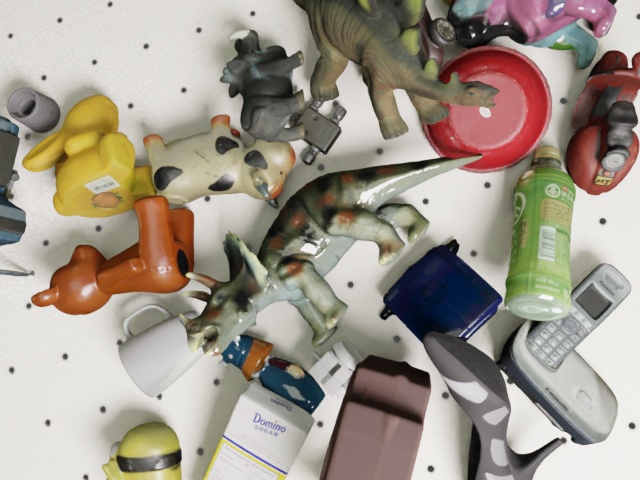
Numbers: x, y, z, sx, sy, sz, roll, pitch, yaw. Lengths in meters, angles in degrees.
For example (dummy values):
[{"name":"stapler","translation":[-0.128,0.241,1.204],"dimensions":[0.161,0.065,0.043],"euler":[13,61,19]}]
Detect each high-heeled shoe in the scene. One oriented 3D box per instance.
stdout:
[{"name":"high-heeled shoe","translation":[0.164,0.214,0.615],"dimensions":[0.248,0.086,0.145],"euler":[43,109,-11]}]

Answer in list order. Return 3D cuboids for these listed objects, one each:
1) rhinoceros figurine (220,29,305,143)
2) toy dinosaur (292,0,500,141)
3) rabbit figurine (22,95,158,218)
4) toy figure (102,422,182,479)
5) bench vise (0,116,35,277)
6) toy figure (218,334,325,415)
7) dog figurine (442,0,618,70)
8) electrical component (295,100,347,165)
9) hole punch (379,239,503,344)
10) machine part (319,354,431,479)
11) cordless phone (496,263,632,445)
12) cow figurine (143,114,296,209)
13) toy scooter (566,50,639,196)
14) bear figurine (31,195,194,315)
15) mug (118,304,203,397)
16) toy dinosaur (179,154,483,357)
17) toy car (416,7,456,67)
[{"name":"rhinoceros figurine","translation":[-0.074,-0.204,0.709],"dimensions":[0.112,0.073,0.190],"euler":[-9,56,-5]},{"name":"toy dinosaur","translation":[0.038,-0.268,0.658],"dimensions":[0.105,0.198,0.472],"euler":[-27,45,-21]},{"name":"rabbit figurine","translation":[-0.314,-0.118,0.746],"dimensions":[0.162,0.121,0.173],"euler":[-21,67,14]},{"name":"toy figure","translation":[-0.209,0.324,0.682],"dimensions":[0.089,0.082,0.180],"euler":[-16,77,-6]},{"name":"bench vise","translation":[-0.501,-0.063,0.752],"dimensions":[0.241,0.129,0.223],"euler":[6,94,28]},{"name":"toy figure","translation":[-0.067,0.169,0.692],"dimensions":[0.154,0.057,0.064],"euler":[35,91,11]},{"name":"dog figurine","translation":[0.266,-0.319,0.683],"dimensions":[0.219,0.108,0.191],"euler":[23,88,12]},{"name":"electrical component","translation":[-0.007,-0.152,0.739],"dimensions":[0.063,0.021,0.094],"euler":[33,89,10]},{"name":"hole punch","translation":[0.149,0.076,0.662],"dimensions":[0.142,0.092,0.116],"euler":[-46,76,4]},{"name":"machine part","translation":[0.058,0.235,0.594],"dimensions":[0.087,0.201,0.201],"euler":[15,87,11]},{"name":"cordless phone","translation":[0.318,0.130,0.636],"dimensions":[0.184,0.088,0.147],"euler":[-43,80,-3]},{"name":"cow figurine","translation":[-0.128,-0.095,0.718],"dimensions":[0.195,0.085,0.127],"euler":[-13,76,3]},{"name":"toy scooter","translation":[0.349,-0.148,0.636],"dimensions":[0.075,0.135,0.183],"euler":[9,86,7]},{"name":"bear figurine","translation":[-0.269,0.027,0.708],"dimensions":[0.196,0.120,0.132],"euler":[-9,79,12]},{"name":"mug","translation":[-0.202,0.132,0.709],"dimensions":[0.107,0.080,0.109],"euler":[-32,74,-8]},{"name":"toy dinosaur","translation":[0.002,-0.007,0.680],"dimensions":[0.192,0.131,0.405],"euler":[42,84,9]},{"name":"toy car","translation":[0.113,-0.311,0.713],"dimensions":[0.053,0.089,0.202],"euler":[-12,76,-34]}]
